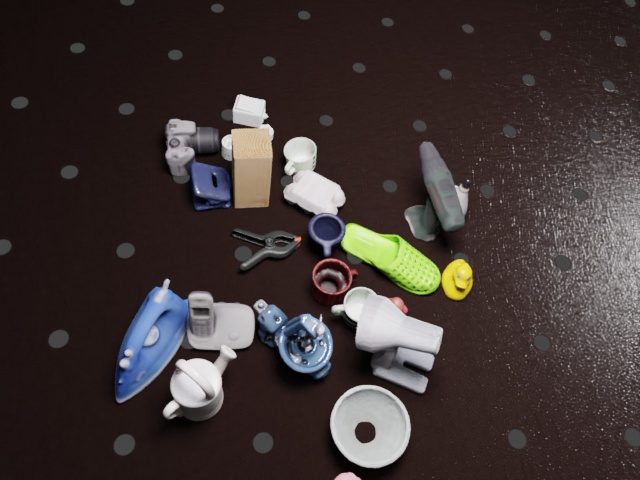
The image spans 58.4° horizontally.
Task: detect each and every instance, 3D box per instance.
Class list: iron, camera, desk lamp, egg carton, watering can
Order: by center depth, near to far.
[{"bbox_3d":[-0.243,0.283,1.144,0.101,0.194,0.173,20,59,4],"label":"watering can"},{"bbox_3d":[-0.366,0.207,1.201,0.118,0.141,0.258,20,59,4],"label":"iron"},{"bbox_3d":[0.168,0.219,1.230,0.203,0.213,0.118,21,59,5],"label":"desk lamp"},{"bbox_3d":[-0.013,-0.115,1.480,0.150,0.069,0.107,28,60,8],"label":"egg carton"},{"bbox_3d":[-0.332,-0.253,1.495,0.137,0.101,0.143,-3,61,-10],"label":"camera"}]

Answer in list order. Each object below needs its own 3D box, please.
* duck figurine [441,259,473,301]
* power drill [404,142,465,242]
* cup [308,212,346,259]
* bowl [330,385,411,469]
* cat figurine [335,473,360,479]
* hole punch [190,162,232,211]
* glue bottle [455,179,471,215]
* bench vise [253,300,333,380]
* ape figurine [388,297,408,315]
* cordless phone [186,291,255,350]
[{"bbox_3d":[0.346,0.087,1.407,0.077,0.086,0.104,14,59,0],"label":"duck figurine"},{"bbox_3d":[0.279,-0.100,1.434,0.076,0.208,0.229,-14,63,-15],"label":"power drill"},{"bbox_3d":[0.013,0.005,1.400,0.092,0.095,0.117,2,60,-7],"label":"cup"},{"bbox_3d":[0.100,0.395,1.199,0.167,0.075,0.167,4,60,-6],"label":"bowl"},{"bbox_3d":[0.073,0.496,1.112,0.127,0.118,0.067,21,59,4],"label":"cat figurine"},{"bbox_3d":[-0.274,-0.140,1.444,0.101,0.091,0.108,-7,62,-12],"label":"hole punch"},{"bbox_3d":[0.351,-0.104,1.467,0.078,0.173,0.037,41,63,16],"label":"glue bottle"},{"bbox_3d":[-0.061,0.199,1.205,0.207,0.220,0.121,22,60,5],"label":"bench vise"},{"bbox_3d":[0.169,0.164,1.333,0.078,0.092,0.076,-3,61,-10],"label":"ape figurine"},{"bbox_3d":[-0.213,0.164,1.222,0.147,0.185,0.094,-1,60,-9],"label":"cordless phone"}]
